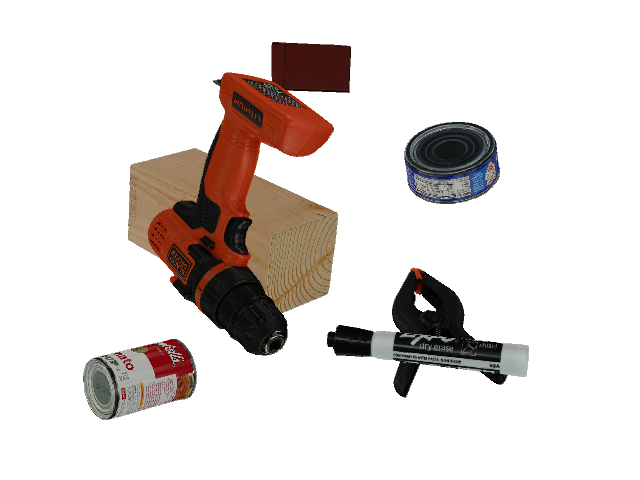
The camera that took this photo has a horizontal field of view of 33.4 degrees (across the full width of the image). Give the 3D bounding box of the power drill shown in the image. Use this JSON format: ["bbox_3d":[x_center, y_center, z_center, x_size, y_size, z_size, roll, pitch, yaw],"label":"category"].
[{"bbox_3d":[-0.060,-0.025,0.851,0.057,0.188,0.185,5,27,-45],"label":"power drill"}]

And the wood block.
[{"bbox_3d":[-0.091,-0.012,1.059,0.206,0.090,0.090,26,31,36],"label":"wood block"}]

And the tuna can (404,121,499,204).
[{"bbox_3d":[0.120,-0.073,0.980,0.086,0.034,0.086,-9,38,7],"label":"tuna can"}]

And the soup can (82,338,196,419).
[{"bbox_3d":[-0.194,0.148,1.143,0.102,0.068,0.069,-10,7,-41],"label":"soup can"}]

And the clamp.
[{"bbox_3d":[0.134,0.099,1.158,0.120,0.171,0.039,4,-44,-7],"label":"clamp"}]

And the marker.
[{"bbox_3d":[0.063,0.066,0.641,0.121,0.020,0.020,5,1,14],"label":"marker"}]

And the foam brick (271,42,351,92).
[{"bbox_3d":[-0.011,-0.189,1.167,0.078,0.051,0.053,0,12,-16],"label":"foam brick"}]
